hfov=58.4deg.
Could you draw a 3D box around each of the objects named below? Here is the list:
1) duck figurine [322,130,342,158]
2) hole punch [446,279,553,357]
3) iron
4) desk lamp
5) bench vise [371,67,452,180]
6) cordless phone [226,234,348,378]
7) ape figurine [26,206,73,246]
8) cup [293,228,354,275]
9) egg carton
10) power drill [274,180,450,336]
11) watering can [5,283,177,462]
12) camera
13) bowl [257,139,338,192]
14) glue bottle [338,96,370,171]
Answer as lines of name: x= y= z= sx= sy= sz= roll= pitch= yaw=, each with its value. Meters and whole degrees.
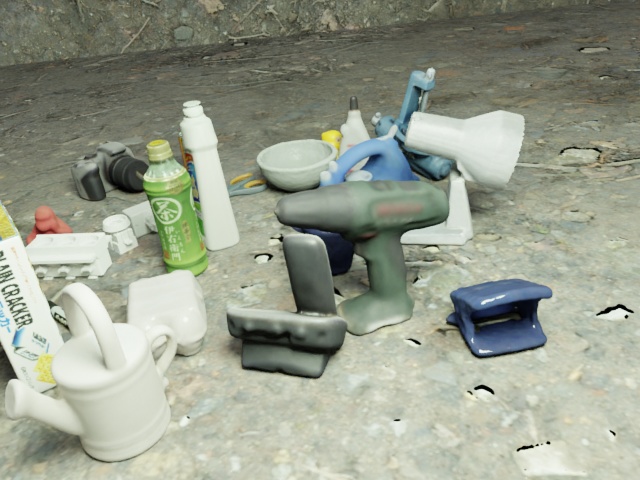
duck figurine: x=0.023 y=-0.196 z=1.246 sx=0.104 sy=0.086 sz=0.077 roll=-1 pitch=30 yaw=10
hole punch: x=0.222 y=0.080 z=0.723 sx=0.108 sy=0.091 sz=0.101 roll=-10 pitch=30 yaw=-6
iron: x=0.065 y=-0.106 z=1.026 sx=0.259 sy=0.142 sz=0.118 roll=-30 pitch=37 yaw=-35
desk lamp: x=0.214 y=-0.103 z=0.921 sx=0.203 sy=0.214 sz=0.118 roll=0 pitch=30 yaw=10
bench vise: x=0.174 y=-0.242 z=1.163 sx=0.206 sy=0.220 sz=0.122 roll=15 pitch=36 yaw=32
cordless phone: x=-0.045 y=0.067 z=0.700 sx=0.147 sy=0.185 sz=0.094 roll=1 pitch=31 yaw=12
ape figurine: x=-0.484 y=-0.017 z=1.022 sx=0.078 sy=0.092 sz=0.076 roll=-8 pitch=30 yaw=-3
cup: x=0.008 y=0.003 z=0.893 sx=0.117 sy=0.095 sz=0.092 roll=7 pitch=33 yaw=22
egg carton: x=-0.211 y=0.102 z=0.788 sx=0.107 sy=0.069 sz=0.150 roll=-13 pitch=31 yaw=-12
power drill: x=0.061 y=0.015 z=0.748 sx=0.230 sy=0.209 sz=0.075 roll=-16 pitch=31 yaw=-17
watering can: x=-0.235 y=0.137 z=0.606 sx=0.100 sy=0.194 sz=0.173 roll=9 pitch=33 yaw=24
camera: x=-0.442 y=-0.152 z=1.240 sx=0.136 sy=0.101 sz=0.143 roll=18 pitch=38 yaw=36
bowl: x=-0.044 y=-0.146 z=1.182 sx=0.167 sy=0.075 sz=0.167 roll=-4 pitch=30 yaw=3
glue bottle: x=0.072 y=-0.209 z=1.171 sx=0.078 sy=0.173 sz=0.037 roll=-4 pitch=30 yaw=5
